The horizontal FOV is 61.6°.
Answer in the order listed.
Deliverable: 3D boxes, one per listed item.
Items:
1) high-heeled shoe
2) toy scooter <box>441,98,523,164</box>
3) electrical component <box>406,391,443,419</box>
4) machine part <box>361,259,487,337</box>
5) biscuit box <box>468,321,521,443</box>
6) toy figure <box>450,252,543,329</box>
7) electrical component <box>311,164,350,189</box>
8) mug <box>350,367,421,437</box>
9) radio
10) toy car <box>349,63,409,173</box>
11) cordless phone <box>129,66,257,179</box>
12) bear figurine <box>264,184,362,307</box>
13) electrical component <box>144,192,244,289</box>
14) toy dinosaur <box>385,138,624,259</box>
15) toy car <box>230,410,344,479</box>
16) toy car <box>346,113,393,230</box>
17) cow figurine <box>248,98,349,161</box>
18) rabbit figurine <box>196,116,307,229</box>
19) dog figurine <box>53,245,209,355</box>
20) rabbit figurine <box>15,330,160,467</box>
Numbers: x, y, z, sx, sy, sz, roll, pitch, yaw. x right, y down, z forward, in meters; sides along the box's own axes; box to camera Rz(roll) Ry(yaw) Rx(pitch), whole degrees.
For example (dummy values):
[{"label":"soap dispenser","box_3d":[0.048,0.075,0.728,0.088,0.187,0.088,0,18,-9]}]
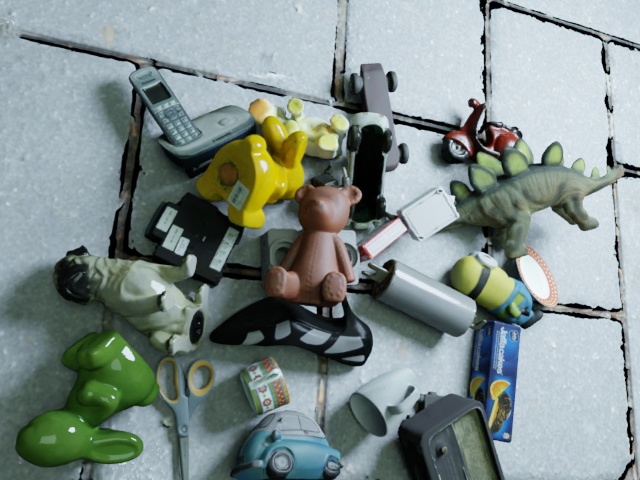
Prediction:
[{"label":"high-heeled shoe","box_3d":[-0.039,0.164,0.855,0.249,0.086,0.145,-14,114,-6]},{"label":"toy scooter","box_3d":[0.326,-0.201,1.046,0.184,0.075,0.135,13,80,-14]},{"label":"electrical component","box_3d":[0.192,0.292,0.921,0.094,0.021,0.063,11,75,-17]},{"label":"machine part","box_3d":[0.179,0.101,0.928,0.243,0.079,0.079,27,71,-14]},{"label":"biscuit box","box_3d":[0.306,0.247,0.952,0.063,0.059,0.202,16,74,-16]},{"label":"toy figure","box_3d":[0.320,0.096,0.978,0.180,0.082,0.089,42,65,-10]},{"label":"electrical component","box_3d":[0.022,-0.083,0.903,0.045,0.102,0.078,-24,110,-16]},{"label":"mug","box_3d":[0.117,0.249,0.863,0.107,0.109,0.081,-31,87,-36]},{"label":"radio","box_3d":[0.222,0.382,0.871,0.131,0.073,0.229,-19,93,-22]},{"label":"toy car","box_3d":[0.106,-0.222,0.983,0.089,0.053,0.202,-9,86,-11]},{"label":"cordless phone","box_3d":[-0.204,-0.206,0.854,0.146,0.089,0.184,-32,87,-23]},{"label":"bear figurine","box_3d":[-0.002,-0.002,0.789,0.120,0.132,0.195,7,79,10]},{"label":"electrical component","box_3d":[-0.195,-0.004,0.825,0.134,0.058,0.115,29,68,-12]},{"label":"toy dinosaur","box_3d":[0.347,-0.074,0.988,0.472,0.105,0.198,-19,100,-5]},{"label":"toy car","box_3d":[-0.047,0.304,0.792,0.161,0.109,0.103,11,57,-27]},{"label":"toy car","box_3d":[0.079,-0.116,0.925,0.073,0.056,0.201,2,103,-11]},{"label":"cow figurine","box_3d":[-0.039,-0.187,0.911,0.167,0.098,0.068,21,77,5]},{"label":"rabbit figurine","box_3d":[-0.086,-0.109,0.841,0.173,0.122,0.162,0,117,-57]},{"label":"dog figurine","box_3d":[-0.270,0.092,0.773,0.191,0.121,0.172,4,119,15]},{"label":"rabbit figurine","box_3d":[-0.307,0.225,0.707,0.170,0.121,0.159,-50,119,-36]}]
